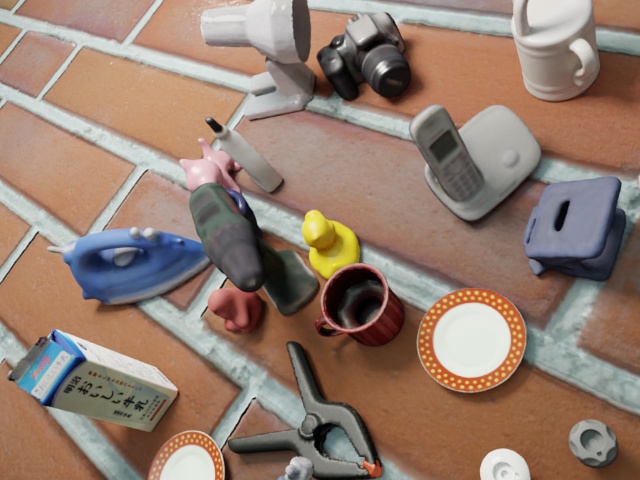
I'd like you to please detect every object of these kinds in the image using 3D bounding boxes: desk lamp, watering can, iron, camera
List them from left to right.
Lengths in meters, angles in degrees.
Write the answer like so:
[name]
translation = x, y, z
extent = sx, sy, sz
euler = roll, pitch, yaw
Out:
[iron]
translation = -0.313, 0.020, 0.948
extent = 0.257, 0.142, 0.118
euler = -14, 57, 22
[desk lamp]
translation = -0.087, -0.315, 0.964
extent = 0.202, 0.214, 0.118
euler = -7, 61, 26
[camera]
translation = 0.077, -0.292, 0.931
extent = 0.143, 0.101, 0.136
euler = -32, 53, 10
[watering can]
translation = 0.296, -0.283, 0.744
extent = 0.101, 0.195, 0.172
euler = -49, 52, -4

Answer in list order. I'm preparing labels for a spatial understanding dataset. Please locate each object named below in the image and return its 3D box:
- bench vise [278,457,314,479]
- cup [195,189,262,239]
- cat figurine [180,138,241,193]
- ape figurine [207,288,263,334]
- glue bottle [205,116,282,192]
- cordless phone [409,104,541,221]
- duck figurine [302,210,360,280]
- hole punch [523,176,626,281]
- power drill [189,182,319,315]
[bench vise]
translation = -0.077, 0.328, 0.591
extent = 0.121, 0.220, 0.207
euler = -8, 60, 26
[cup]
translation = -0.133, -0.008, 0.892
extent = 0.091, 0.095, 0.117
euler = -15, 57, 22
[cat figurine]
translation = -0.189, -0.116, 0.970
extent = 0.067, 0.118, 0.127
euler = -18, 56, 20
[ape figurine]
translation = -0.130, 0.097, 0.833
extent = 0.076, 0.092, 0.077
euler = -43, 51, 1
[glue bottle]
translation = -0.129, -0.144, 0.917
extent = 0.037, 0.174, 0.077
euler = -50, 52, -4
[cordless phone]
translation = 0.191, -0.122, 0.718
extent = 0.147, 0.186, 0.094
euler = -45, 51, 0
[duck figurine]
translation = 0.007, 0.003, 0.814
extent = 0.077, 0.086, 0.104
euler = -29, 53, 12
[hole punch]
translation = 0.290, -0.016, 0.662
extent = 0.100, 0.091, 0.109
euler = 12, 70, 34
[power drill]
translation = -0.089, 0.021, 0.779
extent = 0.075, 0.209, 0.229
euler = -43, 51, 2
